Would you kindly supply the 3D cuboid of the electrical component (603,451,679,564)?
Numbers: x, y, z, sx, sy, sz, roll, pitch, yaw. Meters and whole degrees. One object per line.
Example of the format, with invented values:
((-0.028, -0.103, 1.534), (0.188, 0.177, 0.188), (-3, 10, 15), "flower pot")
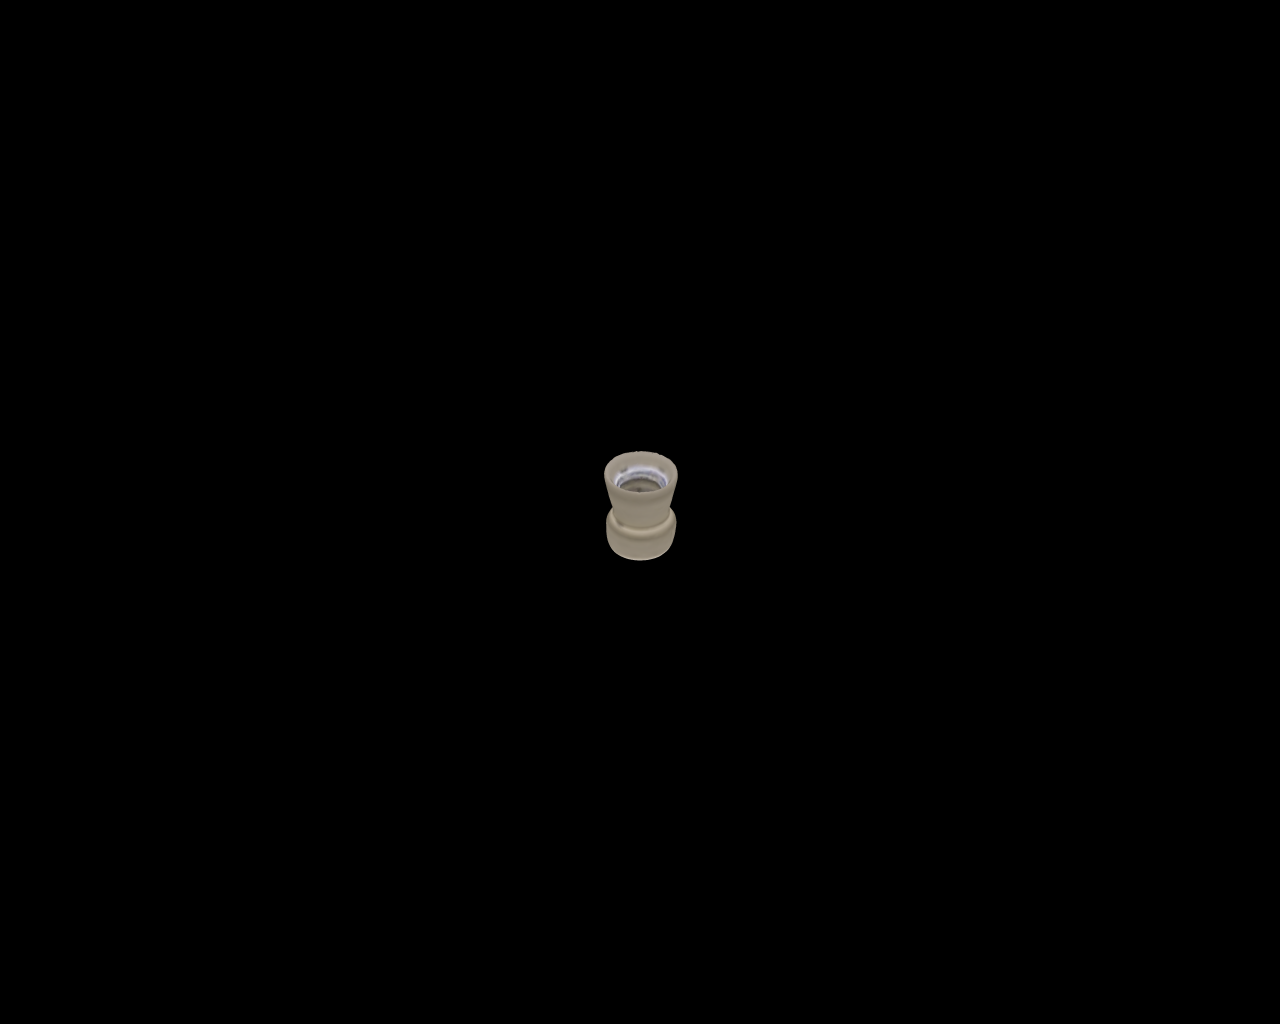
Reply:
((0.001, -0.003, 0.650), (0.045, 0.055, 0.045), (0, 38, 0), "electrical component")
